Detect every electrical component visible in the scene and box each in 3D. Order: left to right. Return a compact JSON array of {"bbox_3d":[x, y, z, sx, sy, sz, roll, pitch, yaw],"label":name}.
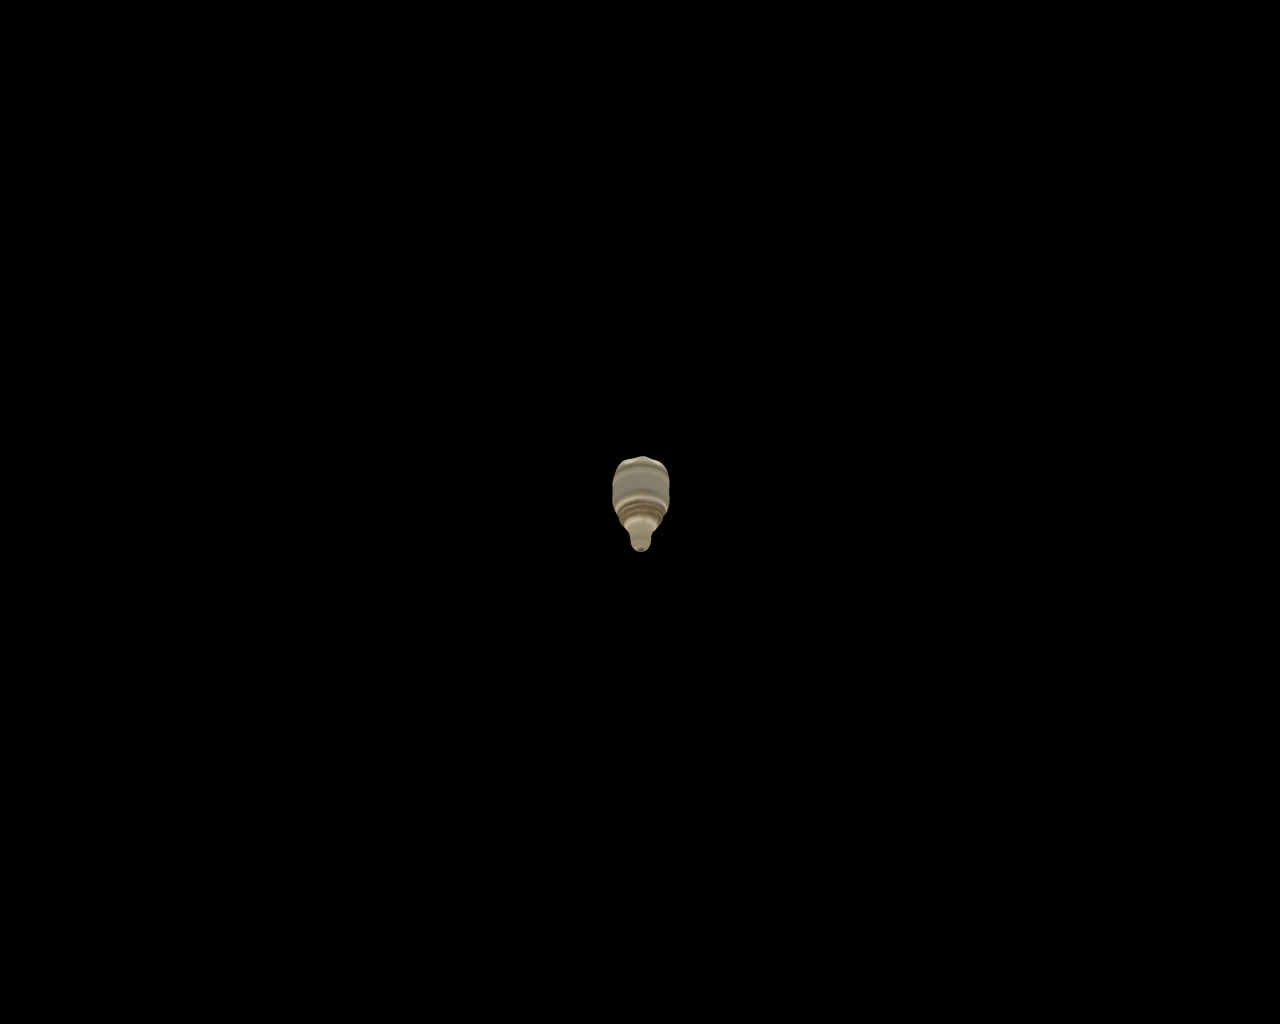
[{"bbox_3d":[0.001,-0.003,0.650,0.035,0.061,0.035,0,-34,0],"label":"electrical component"}]
